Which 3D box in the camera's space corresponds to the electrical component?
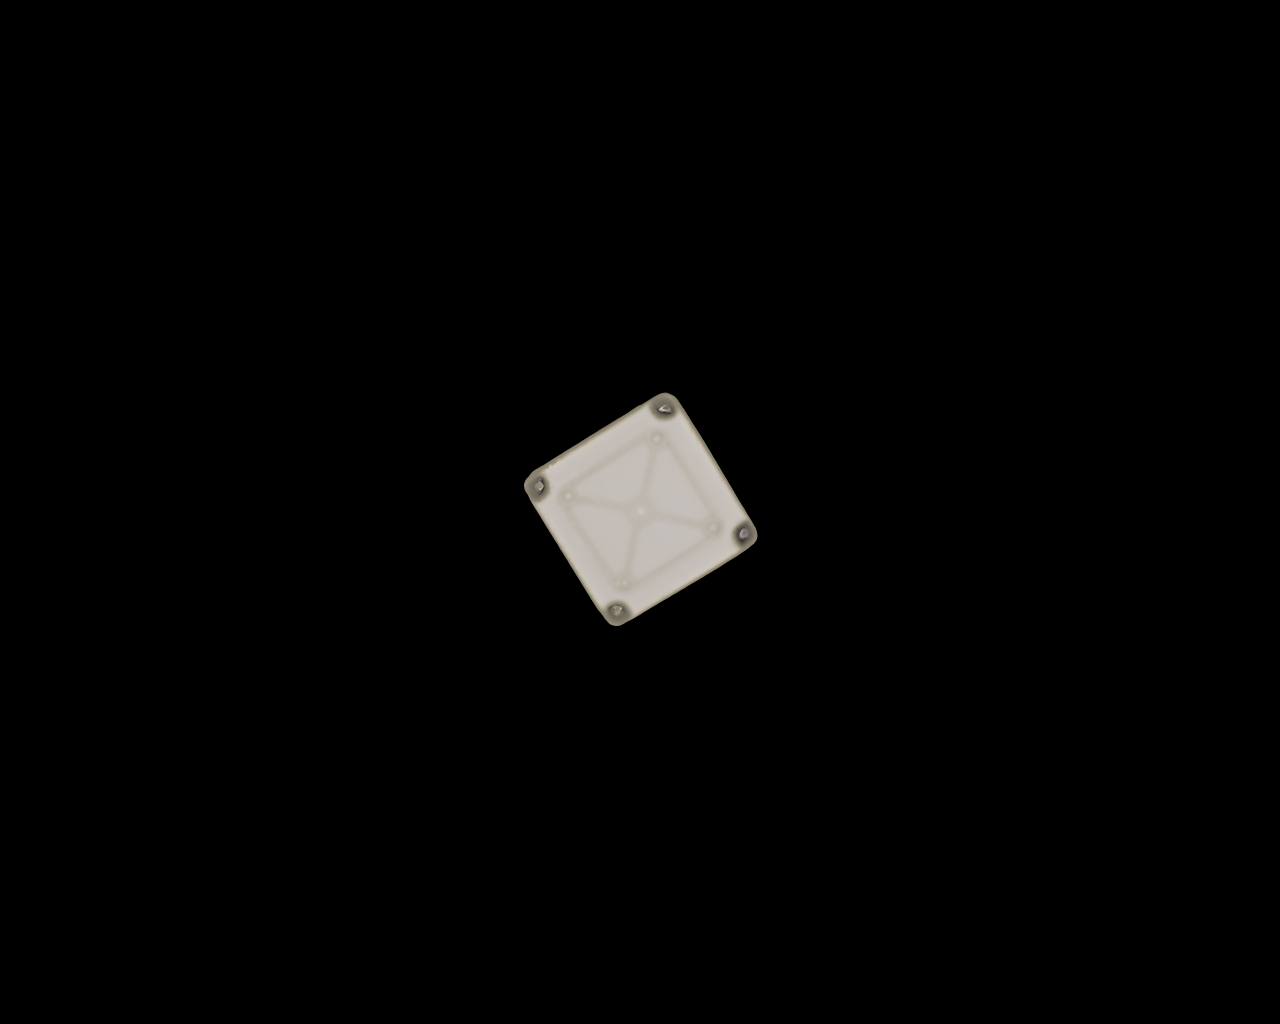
[{"bbox_3d":[0.001,-0.003,0.650,0.109,0.108,0.056,-32,4,2],"label":"electrical component"}]
